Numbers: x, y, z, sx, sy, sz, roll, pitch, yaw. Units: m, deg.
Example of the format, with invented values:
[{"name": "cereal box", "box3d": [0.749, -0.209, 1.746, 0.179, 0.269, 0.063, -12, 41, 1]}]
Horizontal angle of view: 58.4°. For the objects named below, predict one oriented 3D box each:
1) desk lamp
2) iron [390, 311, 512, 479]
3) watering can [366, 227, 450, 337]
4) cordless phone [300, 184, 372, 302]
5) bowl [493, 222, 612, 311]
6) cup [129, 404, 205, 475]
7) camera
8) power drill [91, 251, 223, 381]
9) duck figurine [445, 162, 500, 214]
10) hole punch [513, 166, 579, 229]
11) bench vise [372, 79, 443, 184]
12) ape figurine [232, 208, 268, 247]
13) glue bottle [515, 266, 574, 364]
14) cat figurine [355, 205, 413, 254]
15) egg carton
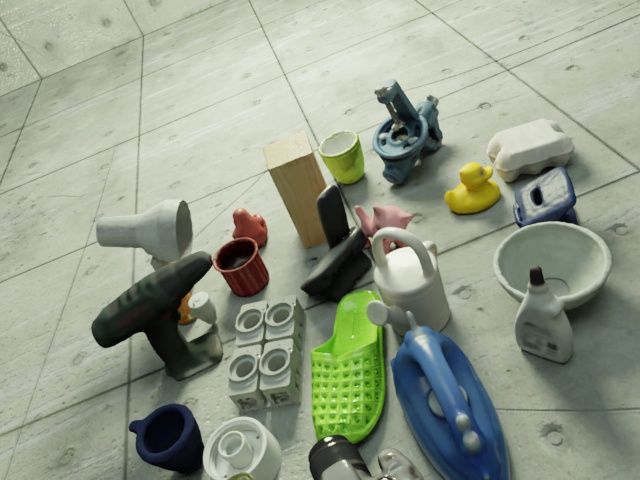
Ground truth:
[{"name": "desk lamp", "box3d": [-0.324, 0.027, 1.124, 0.203, 0.214, 0.118, -14, 40, 12]}, {"name": "iron", "box3d": [0.168, 0.212, 0.734, 0.118, 0.142, 0.257, -24, 39, 0]}, {"name": "watering can", "box3d": [0.133, 0.062, 0.877, 0.100, 0.194, 0.173, -5, 43, 21]}, {"name": "cordless phone", "box3d": [0.009, 0.004, 1.011, 0.093, 0.185, 0.148, 14, 52, 37]}, {"name": "bowl", "box3d": [0.354, 0.053, 0.875, 0.167, 0.075, 0.167, -13, 40, 12]}, {"name": "cup", "box3d": [-0.223, 0.306, 0.856, 0.117, 0.095, 0.092, 1, 45, 27]}, {"name": "camera", "box3d": [0.048, 0.303, 0.723, 0.143, 0.101, 0.136, -29, 40, -7]}, {"name": "power drill", "box3d": [-0.250, 0.136, 0.969, 0.229, 0.209, 0.075, -26, 39, -4]}, {"name": "duck figurine", "box3d": [0.283, -0.104, 1.077, 0.104, 0.086, 0.077, -20, 39, 5]}, {"name": "hole punch", "box3d": [0.381, -0.059, 0.975, 0.101, 0.091, 0.108, -10, 41, 16]}, {"name": "bench vise", "box3d": [0.171, -0.256, 1.195, 0.121, 0.220, 0.207, 1, 45, 26]}, {"name": "ape figurine", "box3d": [-0.153, -0.031, 1.202, 0.078, 0.092, 0.076, -29, 40, -7]}, {"name": "glue bottle", "box3d": [0.299, 0.096, 0.775, 0.077, 0.173, 0.037, 19, 55, 39]}, {"name": "cat figurine", "box3d": [0.114, -0.029, 1.050, 0.067, 0.118, 0.127, -43, 43, -22]}, {"name": "egg carton", "box3d": [0.405, -0.175, 1.111, 0.150, 0.070, 0.107, -18, 40, 7]}]
